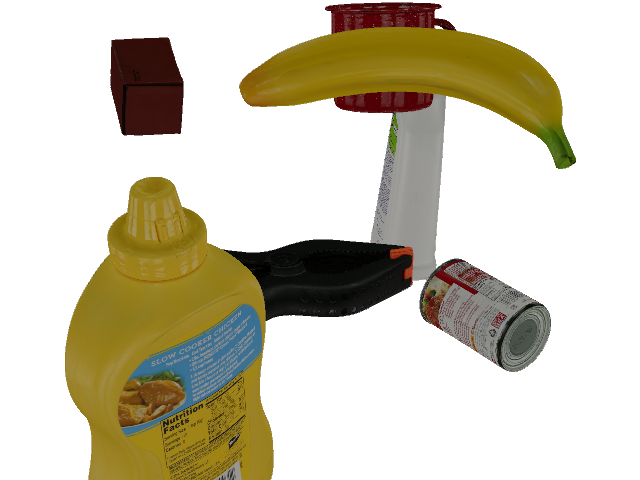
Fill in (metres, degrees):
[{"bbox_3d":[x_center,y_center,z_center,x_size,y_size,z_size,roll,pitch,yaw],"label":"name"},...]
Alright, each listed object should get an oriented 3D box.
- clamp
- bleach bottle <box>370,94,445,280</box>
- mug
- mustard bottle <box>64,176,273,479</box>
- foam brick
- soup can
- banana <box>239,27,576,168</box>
[{"bbox_3d":[-0.035,0.027,0.792,0.209,0.036,0.165,-10,26,-21],"label":"clamp"},{"bbox_3d":[0.100,-0.090,1.146,0.068,0.251,0.102,1,26,-8],"label":"bleach bottle"},{"bbox_3d":[0.061,-0.150,0.866,0.117,0.081,0.093,-9,17,-27],"label":"mug"},{"bbox_3d":[-0.067,0.057,0.481,0.096,0.192,0.058,-28,43,-34],"label":"mustard bottle"},{"bbox_3d":[-0.150,-0.134,0.920,0.053,0.051,0.078,-4,40,-16],"label":"foam brick"},{"bbox_3d":[0.149,0.066,0.966,0.068,0.068,0.102,0,22,-41],"label":"soup can"},{"bbox_3d":[0.054,-0.093,0.616,0.198,0.069,0.037,12,-33,13],"label":"banana"}]
